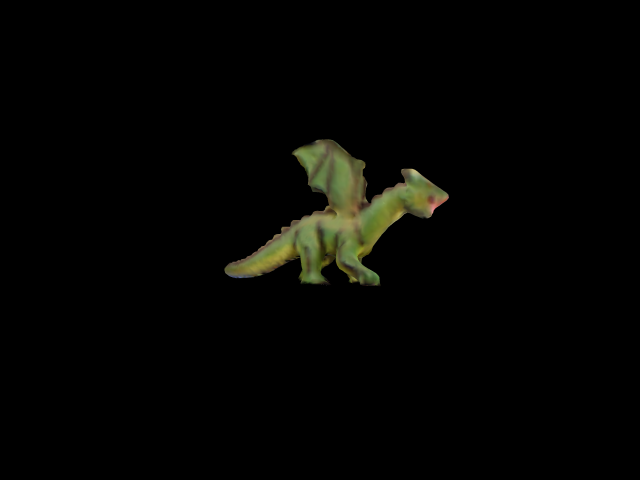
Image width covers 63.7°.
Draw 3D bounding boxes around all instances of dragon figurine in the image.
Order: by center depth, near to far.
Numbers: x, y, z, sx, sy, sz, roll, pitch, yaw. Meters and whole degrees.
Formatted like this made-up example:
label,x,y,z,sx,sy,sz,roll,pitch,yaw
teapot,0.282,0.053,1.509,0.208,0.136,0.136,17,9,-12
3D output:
label,x,y,z,sx,sy,sz,roll,pitch,yaw
dragon figurine,0.003,-0.043,0.850,0.410,0.243,0.122,1,1,25
